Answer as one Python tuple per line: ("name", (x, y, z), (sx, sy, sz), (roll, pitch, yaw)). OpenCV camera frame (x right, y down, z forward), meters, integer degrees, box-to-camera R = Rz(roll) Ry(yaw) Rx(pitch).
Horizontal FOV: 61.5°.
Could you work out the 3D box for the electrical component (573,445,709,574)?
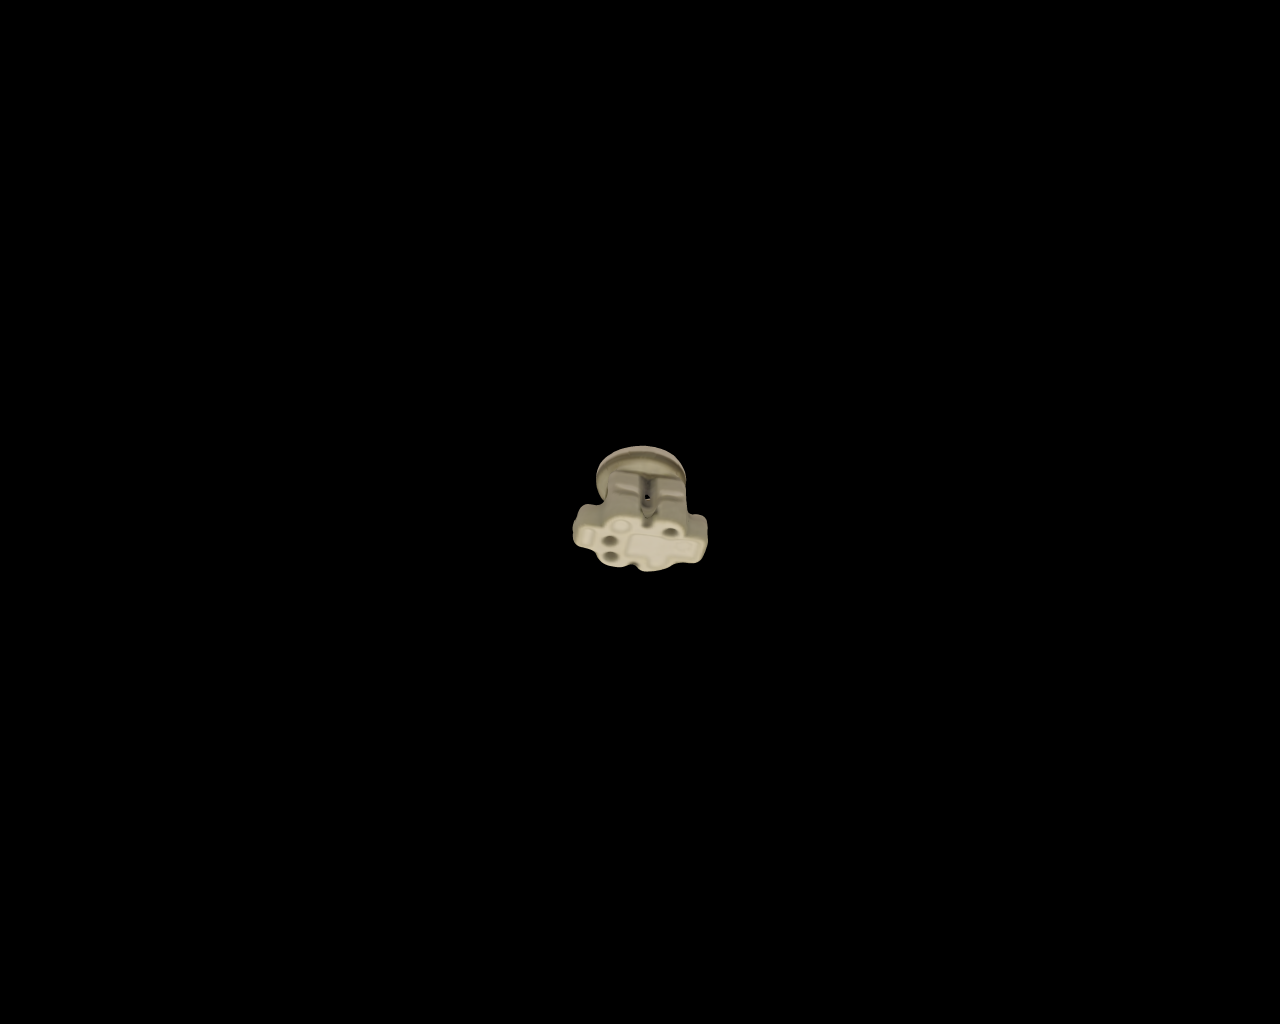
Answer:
("electrical component", (0.001, -0.003, 0.650), (0.078, 0.057, 0.057), (7, -39, -9))
